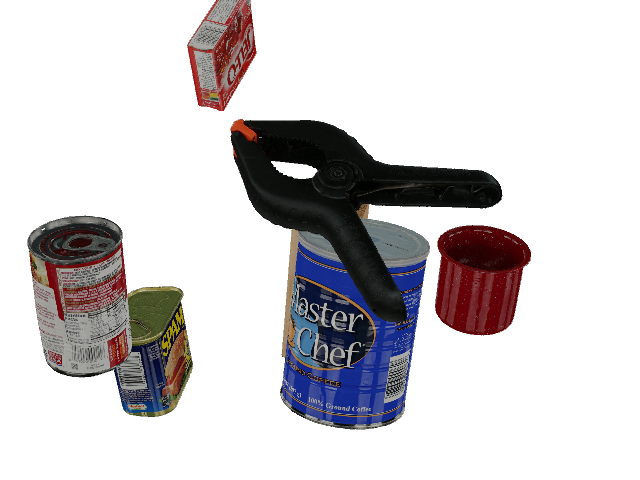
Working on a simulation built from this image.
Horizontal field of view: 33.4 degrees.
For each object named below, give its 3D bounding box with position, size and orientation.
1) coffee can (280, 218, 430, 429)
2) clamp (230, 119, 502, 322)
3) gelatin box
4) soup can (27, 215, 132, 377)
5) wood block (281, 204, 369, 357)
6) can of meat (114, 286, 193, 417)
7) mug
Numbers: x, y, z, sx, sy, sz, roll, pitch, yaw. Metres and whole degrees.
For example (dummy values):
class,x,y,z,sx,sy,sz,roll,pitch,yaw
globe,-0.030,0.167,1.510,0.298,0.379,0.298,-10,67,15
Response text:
class,x,y,z,sx,sy,sz,roll,pitch,yaw
coffee can,0.026,0.063,0.843,0.103,0.140,0.103,6,18,-2
clamp,0.011,-0.020,0.644,0.172,0.039,0.120,20,49,19
gelatin box,-0.089,-0.177,0.990,0.030,0.089,0.073,14,-38,14
soup can,-0.177,0.042,0.794,0.068,0.102,0.068,0,29,0
wood block,0.006,0.048,1.399,0.090,0.206,0.090,8,23,6
can of meat,-0.157,0.103,0.996,0.057,0.084,0.102,-2,25,10
mug,0.157,0.036,1.088,0.093,0.081,0.117,-6,31,-16
